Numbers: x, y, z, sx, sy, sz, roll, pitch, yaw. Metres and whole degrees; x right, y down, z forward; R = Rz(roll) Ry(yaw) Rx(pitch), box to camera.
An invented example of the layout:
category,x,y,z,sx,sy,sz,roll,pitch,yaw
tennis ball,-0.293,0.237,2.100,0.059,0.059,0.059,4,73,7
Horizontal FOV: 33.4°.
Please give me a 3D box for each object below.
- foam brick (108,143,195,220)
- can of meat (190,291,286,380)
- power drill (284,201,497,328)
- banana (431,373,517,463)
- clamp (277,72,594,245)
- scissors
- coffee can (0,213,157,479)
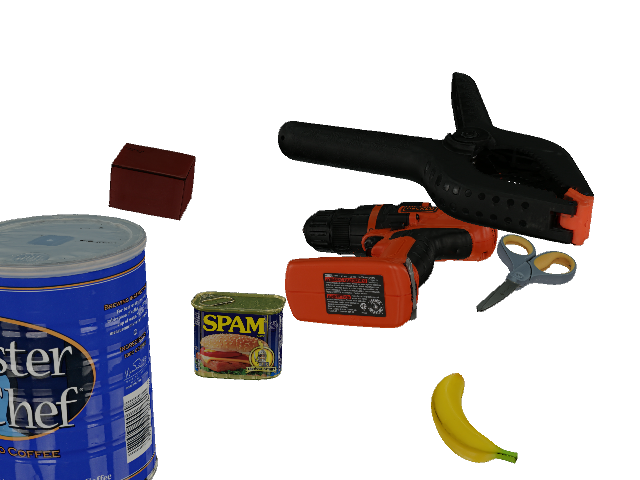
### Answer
category,x,y,z,sx,sy,sz,roll,pitch,yaw
foam brick,-0.172,-0.061,1.100,0.078,0.051,0.053,11,31,3
can of meat,-0.091,0.105,1.177,0.102,0.084,0.057,3,14,5
power drill,0.042,0.012,0.914,0.185,0.057,0.187,0,19,25
banana,0.168,0.214,1.281,0.069,0.037,0.198,10,21,-17
clamp,0.082,-0.050,0.675,0.164,0.036,0.210,-17,34,-23
scissors,0.194,0.031,1.116,0.201,0.016,0.096,-11,37,-43
coffee can,-0.145,0.065,0.594,0.103,0.140,0.103,-1,16,0
